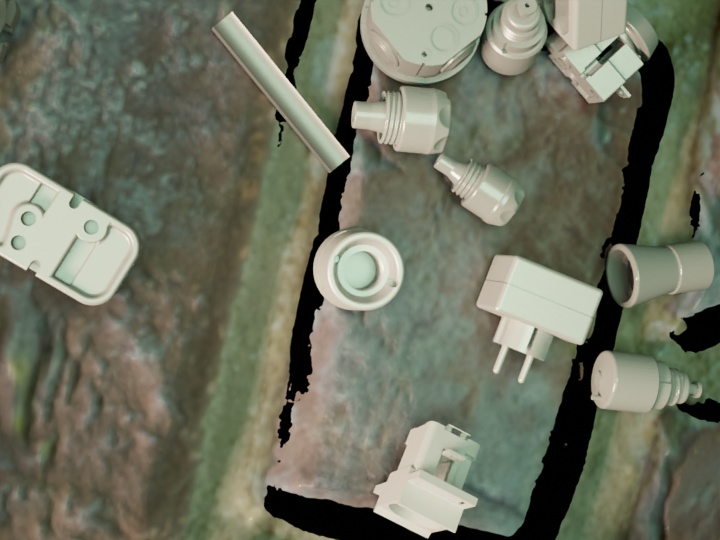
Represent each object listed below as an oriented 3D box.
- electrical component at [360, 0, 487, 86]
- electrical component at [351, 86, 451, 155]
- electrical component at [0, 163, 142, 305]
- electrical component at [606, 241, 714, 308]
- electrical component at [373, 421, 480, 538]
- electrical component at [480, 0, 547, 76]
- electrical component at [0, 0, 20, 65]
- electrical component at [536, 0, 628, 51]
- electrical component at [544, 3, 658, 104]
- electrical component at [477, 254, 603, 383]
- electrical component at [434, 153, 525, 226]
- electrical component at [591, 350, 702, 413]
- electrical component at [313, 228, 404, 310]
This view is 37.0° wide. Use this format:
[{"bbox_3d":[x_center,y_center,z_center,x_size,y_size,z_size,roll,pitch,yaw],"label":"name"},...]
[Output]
[{"bbox_3d":[0.042,-0.163,0.695,0.080,0.051,0.080,0,88,-4],"label":"electrical component"},{"bbox_3d":[0.026,-0.099,0.702,0.062,0.043,0.043,4,91,-9],"label":"electrical component"},{"bbox_3d":[-0.184,-0.022,0.660,0.095,0.059,0.053,32,86,-9],"label":"electrical component"},{"bbox_3d":[0.208,0.000,0.739,0.065,0.044,0.044,-7,93,-14],"label":"electrical component"},{"bbox_3d":[0.046,0.135,0.701,0.042,0.081,0.063,30,64,-10],"label":"electrical component"},{"bbox_3d":[0.102,-0.156,0.699,0.040,0.078,0.040,0,80,-1],"label":"electrical component"},{"bbox_3d":[-0.240,-0.154,0.648,0.058,0.057,0.078,21,88,-10],"label":"electrical component"},{"bbox_3d":[0.153,-0.193,0.697,0.076,0.083,0.047,-21,139,-8],"label":"electrical component"},{"bbox_3d":[0.166,-0.148,0.724,0.055,0.048,0.066,-43,98,1],"label":"electrical component"},{"bbox_3d":[0.113,0.037,0.719,0.066,0.047,0.076,22,88,-10],"label":"electrical component"},{"bbox_3d":[0.077,-0.057,0.717,0.061,0.035,0.035,33,86,-7],"label":"electrical component"},{"bbox_3d":[0.196,0.078,0.738,0.078,0.040,0.040,7,91,-10],"label":"electrical component"},{"bbox_3d":[0.000,0.000,0.699,0.055,0.047,0.055,0,92,-10],"label":"electrical component"}]
